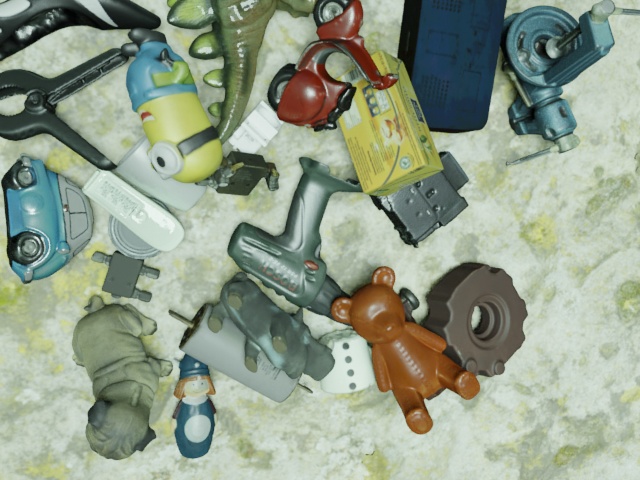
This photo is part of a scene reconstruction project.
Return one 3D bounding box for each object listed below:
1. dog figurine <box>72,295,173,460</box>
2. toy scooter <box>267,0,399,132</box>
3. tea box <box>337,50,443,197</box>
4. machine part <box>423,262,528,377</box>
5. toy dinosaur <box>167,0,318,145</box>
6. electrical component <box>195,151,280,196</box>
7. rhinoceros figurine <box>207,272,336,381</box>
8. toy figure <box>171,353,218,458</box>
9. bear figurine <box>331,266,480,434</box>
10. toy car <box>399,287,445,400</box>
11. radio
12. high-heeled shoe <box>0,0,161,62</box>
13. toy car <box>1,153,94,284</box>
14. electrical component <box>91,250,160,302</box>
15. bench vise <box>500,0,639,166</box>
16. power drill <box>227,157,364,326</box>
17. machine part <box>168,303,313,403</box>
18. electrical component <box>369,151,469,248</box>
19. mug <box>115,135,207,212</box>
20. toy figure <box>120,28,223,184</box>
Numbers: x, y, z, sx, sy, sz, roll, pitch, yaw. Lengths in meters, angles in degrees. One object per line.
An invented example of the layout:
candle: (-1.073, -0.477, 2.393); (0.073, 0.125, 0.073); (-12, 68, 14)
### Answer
dog figurine: (-0.267, 0.167, 0.685); (0.121, 0.191, 0.172); (-37, 103, -5)
toy scooter: (0.020, -0.206, 0.687); (0.135, 0.075, 0.183); (39, 120, 6)
tea box: (0.087, -0.154, 0.729); (0.098, 0.068, 0.169); (-23, 79, 33)
machine part: (0.247, 0.124, 0.840); (0.179, 0.056, 0.179); (1, 88, -27)
toy dinosaur: (-0.103, -0.333, 0.696); (0.199, 0.105, 0.471); (0, 91, -6)
electrical component: (-0.103, -0.084, 0.711); (0.102, 0.045, 0.078); (7, 139, -46)
rhinoceros figurine: (-0.063, 0.127, 0.741); (0.190, 0.112, 0.073); (40, 114, -1)
toy figure: (-0.181, 0.236, 0.785); (0.064, 0.058, 0.154); (-7, 101, -52)
bear figurine: (0.113, 0.145, 0.745); (0.120, 0.132, 0.195); (-34, 111, -4)
toy car: (0.146, 0.170, 0.849); (0.089, 0.053, 0.202); (-32, 103, -9)
radio: (0.186, -0.272, 0.781); (0.131, 0.073, 0.229); (5, 99, -14)
high-heeled shoe: (-0.335, -0.250, 0.667); (0.249, 0.086, 0.145); (12, 100, -10)
toy car: (-0.348, -0.027, 0.692); (0.103, 0.109, 0.161); (-3, 87, -35)
electrical component: (-0.276, 0.050, 0.751); (0.094, 0.021, 0.063); (20, 94, -15)
bench vise: (0.329, -0.236, 0.742); (0.129, 0.240, 0.223); (-9, 84, -8)
power drill: (-0.002, -0.002, 0.782); (0.232, 0.086, 0.207); (25, 100, -13)
machine part: (-0.112, 0.164, 0.776); (0.243, 0.079, 0.079); (34, 90, -14)
electrical component: (0.155, -0.071, 0.811); (0.134, 0.058, 0.114); (-42, 107, -3)
mug: (-0.199, -0.098, 0.724); (0.107, 0.081, 0.109); (47, 73, -24)
toy figure: (-0.176, -0.155, 0.638); (0.089, 0.082, 0.180); (-16, 91, -11)
